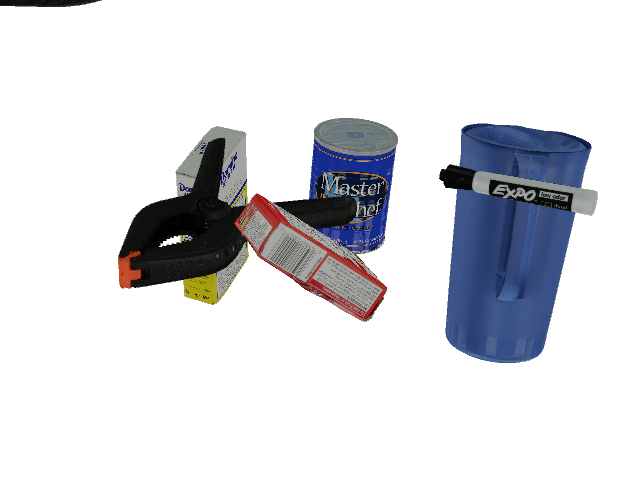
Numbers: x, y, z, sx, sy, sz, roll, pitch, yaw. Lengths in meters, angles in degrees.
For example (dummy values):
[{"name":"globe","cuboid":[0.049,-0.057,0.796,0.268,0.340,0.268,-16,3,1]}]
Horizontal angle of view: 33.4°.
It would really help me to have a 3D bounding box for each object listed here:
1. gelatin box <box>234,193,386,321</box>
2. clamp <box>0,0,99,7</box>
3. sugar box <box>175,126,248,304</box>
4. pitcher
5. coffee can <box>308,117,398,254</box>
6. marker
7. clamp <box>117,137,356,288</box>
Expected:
[{"name":"gelatin box","cuboid":[-0.007,0.011,0.692,0.089,0.030,0.073,33,5,-22]},{"name":"clamp","cuboid":[-0.118,-0.158,0.591,0.171,0.039,0.120,-10,25,-26]},{"name":"sugar box","cuboid":[-0.114,-0.026,1.144,0.048,0.176,0.093,14,42,16]},{"name":"pitcher","cuboid":[0.199,0.005,1.122,0.148,0.243,0.145,-9,22,-39]},{"name":"coffee can","cuboid":[0.037,-0.068,1.325,0.103,0.140,0.103,4,28,-2]},{"name":"marker","cuboid":[0.149,-0.040,0.813,0.121,0.020,0.020,13,5,23]},{"name":"clamp","cuboid":[-0.095,-0.022,0.898,0.165,0.036,0.209,31,43,34]}]
